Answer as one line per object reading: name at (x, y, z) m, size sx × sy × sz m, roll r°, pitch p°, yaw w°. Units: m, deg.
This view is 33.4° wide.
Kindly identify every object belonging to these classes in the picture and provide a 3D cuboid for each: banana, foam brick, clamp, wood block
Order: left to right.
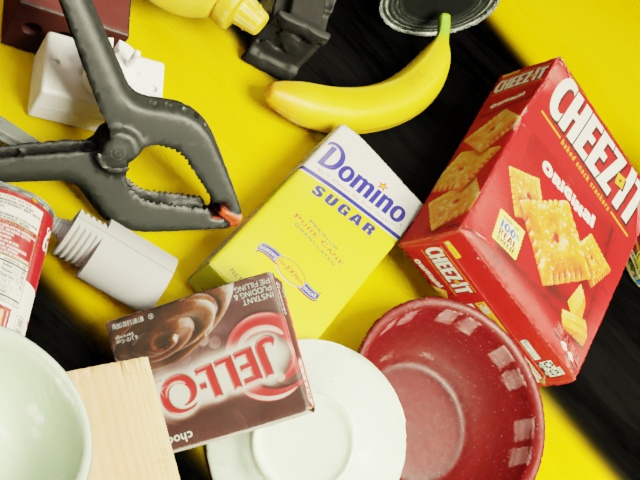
foam brick at (-0.174, -0.159, 0.734) m, size 0.078 × 0.053 × 0.051 m, roll 13°, pitch 63°, yaw -26°
wood block at (-0.125, 0.181, 0.594) m, size 0.090 × 0.090 × 0.206 m, roll -8°, pitch 73°, yaw -34°
clamp at (-0.144, -0.058, 0.691) m, size 0.209 × 0.164 × 0.036 m, roll 39°, pitch 10°, yaw -31°
banana at (0.041, -0.120, 0.852) m, size 0.197 × 0.037 × 0.069 m, roll -28°, pitch 94°, yaw -33°

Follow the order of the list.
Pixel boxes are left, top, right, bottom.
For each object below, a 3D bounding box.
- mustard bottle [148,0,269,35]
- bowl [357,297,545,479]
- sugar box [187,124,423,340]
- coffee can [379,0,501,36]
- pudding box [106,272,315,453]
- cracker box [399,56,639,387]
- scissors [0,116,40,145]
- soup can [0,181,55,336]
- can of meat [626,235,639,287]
mustard bottle at (-0.115, -0.218, 0.776) m, size 0.191 × 0.058 × 0.096 m, roll 41°, pitch 43°, yaw -1°
bowl at (0.080, 0.125, 0.758) m, size 0.161 × 0.055 × 0.162 m, roll 10°, pitch 66°, yaw -25°
sugar box at (-0.005, 0.001, 0.770) m, size 0.093 × 0.048 × 0.176 m, roll 46°, pitch 55°, yaw -7°
coffee can at (0.094, -0.260, 0.906) m, size 0.102 × 0.103 × 0.140 m, roll 7°, pitch 67°, yaw -28°
pudding box at (-0.068, 0.080, 0.669) m, size 0.113 × 0.039 × 0.090 m, roll -18°, pitch 75°, yaw 4°
cracker box at (0.172, -0.016, 0.844) m, size 0.164 × 0.072 × 0.213 m, roll 50°, pitch 53°, yaw -22°
scissors at (-0.249, -0.115, 0.694) m, size 0.201 × 0.016 × 0.096 m, roll 19°, pitch 61°, yaw -23°
soup can at (-0.201, 0.024, 0.630) m, size 0.068 × 0.069 × 0.102 m, roll 19°, pitch 61°, yaw -23°
can of meat at (0.307, -0.014, 0.937) m, size 0.057 × 0.084 × 0.102 m, roll -4°, pitch 72°, yaw -32°
